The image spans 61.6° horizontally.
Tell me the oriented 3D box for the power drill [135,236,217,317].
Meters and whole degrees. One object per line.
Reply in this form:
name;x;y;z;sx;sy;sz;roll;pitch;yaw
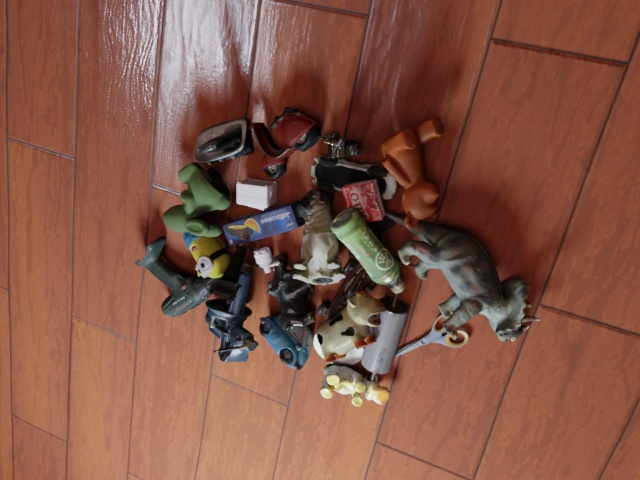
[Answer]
power drill;-0.377;0.088;1.431;0.207;0.086;0.232;44;119;-4

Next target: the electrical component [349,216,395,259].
electrical component;0.110;-0.015;1.221;0.119;0.048;0.074;-23;97;27

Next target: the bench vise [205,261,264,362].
bench vise;-0.212;0.174;1.339;0.129;0.224;0.240;11;96;-27

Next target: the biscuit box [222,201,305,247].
biscuit box;-0.135;-0.039;1.302;0.203;0.059;0.062;-15;100;24

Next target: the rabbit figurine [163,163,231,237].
rabbit figurine;-0.297;-0.075;1.299;0.170;0.121;0.159;-42;77;15

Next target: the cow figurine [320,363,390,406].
cow figurine;0.088;0.354;1.325;0.167;0.098;0.068;15;108;-4

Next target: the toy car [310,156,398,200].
toy car;0.073;-0.138;1.195;0.202;0.056;0.073;15;117;18

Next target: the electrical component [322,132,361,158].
electrical component;0.045;-0.205;1.166;0.078;0.102;0.045;-7;111;0

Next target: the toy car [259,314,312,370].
toy car;-0.073;0.239;1.348;0.103;0.109;0.162;-40;77;1

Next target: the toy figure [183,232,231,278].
toy figure;-0.289;0.013;1.354;0.180;0.089;0.082;61;162;23

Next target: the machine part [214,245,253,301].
machine part;-0.207;0.075;1.295;0.084;0.039;0.139;9;71;44

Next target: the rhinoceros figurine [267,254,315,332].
rhinoceros figurine;-0.072;0.128;1.304;0.112;0.073;0.190;-12;78;6

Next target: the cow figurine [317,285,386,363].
cow figurine;0.071;0.188;1.224;0.195;0.085;0.127;-36;74;33

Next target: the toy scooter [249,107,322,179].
toy scooter;-0.090;-0.237;1.220;0.184;0.075;0.135;-39;88;31

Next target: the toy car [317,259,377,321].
toy car;0.067;0.133;1.281;0.089;0.053;0.202;36;116;11

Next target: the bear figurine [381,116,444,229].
bear figurine;0.203;-0.132;1.100;0.132;0.120;0.195;-18;95;60

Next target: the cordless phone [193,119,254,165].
cordless phone;-0.245;-0.211;1.225;0.147;0.184;0.088;-10;106;23

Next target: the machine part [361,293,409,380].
machine part;0.151;0.224;1.259;0.079;0.079;0.243;20;111;15

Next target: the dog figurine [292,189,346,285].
dog figurine;0.001;-0.005;1.247;0.121;0.172;0.190;3;65;-3

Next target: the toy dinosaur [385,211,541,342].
toy dinosaur;0.301;0.061;1.137;0.192;0.131;0.404;-33;88;14
